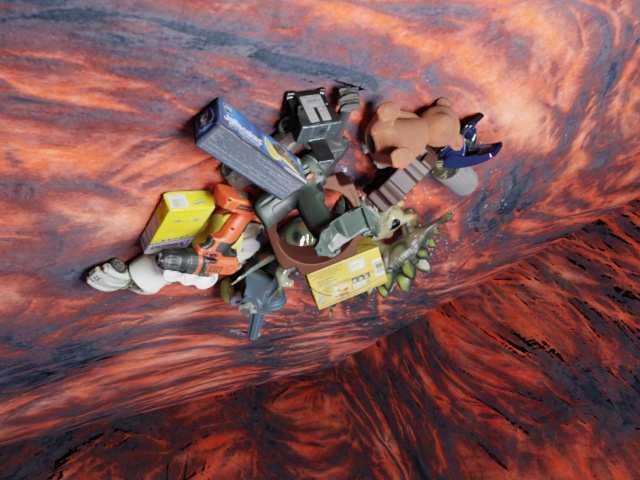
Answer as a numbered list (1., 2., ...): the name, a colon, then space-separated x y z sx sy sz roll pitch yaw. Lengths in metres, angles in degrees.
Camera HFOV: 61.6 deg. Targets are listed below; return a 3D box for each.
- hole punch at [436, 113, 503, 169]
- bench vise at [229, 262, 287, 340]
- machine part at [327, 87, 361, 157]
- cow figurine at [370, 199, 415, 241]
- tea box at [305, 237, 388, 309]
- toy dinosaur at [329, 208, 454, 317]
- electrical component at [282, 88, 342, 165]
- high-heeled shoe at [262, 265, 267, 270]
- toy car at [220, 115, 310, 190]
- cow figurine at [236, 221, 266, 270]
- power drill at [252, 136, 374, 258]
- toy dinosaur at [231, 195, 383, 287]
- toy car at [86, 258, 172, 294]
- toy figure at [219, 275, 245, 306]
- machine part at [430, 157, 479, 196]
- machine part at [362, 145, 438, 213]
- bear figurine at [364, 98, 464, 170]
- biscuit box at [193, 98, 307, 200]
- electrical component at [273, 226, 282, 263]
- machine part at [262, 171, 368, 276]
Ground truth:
1. hole punch: 0.318 -0.196 1.148 0.116 0.092 0.142 -39 -178 38
2. bench vise: -0.153 0.168 1.368 0.129 0.224 0.240 14 119 -3
3. machine part: 0.031 -0.200 0.917 0.039 0.084 0.138 7 149 -14
4. cow figurine: 0.146 -0.031 1.443 0.127 0.085 0.195 -12 160 -42
5. tea box: 0.054 0.072 1.189 0.170 0.068 0.098 -19 115 -6
6. toy dinosaur: 0.191 0.059 1.552 0.471 0.198 0.105 -33 154 23
7. electrical component: -0.008 -0.181 0.859 0.075 0.119 0.047 -11 157 -22
8. high-heeled shoe: -0.035 0.087 1.463 0.249 0.145 0.086 -22 159 -6
9. toy car: -0.085 -0.151 0.956 0.202 0.053 0.089 -30 155 22
10. cow figurine: -0.172 0.012 1.257 0.098 0.068 0.167 -21 161 -21
11. power drill: 0.005 -0.080 0.955 0.232 0.207 0.085 -35 147 -8
12. toy dinosaur: -0.010 -0.004 1.248 0.405 0.192 0.131 -9 -167 -21
13. toy car: -0.421 0.085 1.196 0.073 0.056 0.201 -31 158 22
14. toy figure: -0.193 0.125 1.497 0.180 0.089 0.082 -23 137 -27
15. machine part: 0.330 -0.162 1.309 0.079 0.079 0.243 -30 157 21
16. machine part: 0.165 -0.136 1.115 0.179 0.056 0.179 -45 -170 10
17. bear figurine: 0.187 -0.200 0.986 0.196 0.120 0.132 -15 -176 -11
18. biscuit box: -0.110 -0.141 0.865 0.063 0.059 0.202 -31 141 24
19. electrical component: -0.065 0.010 1.367 0.115 0.058 0.134 -6 154 -31
20. machine part: -0.016 -0.042 1.115 0.201 0.087 0.201 -22 120 -5
